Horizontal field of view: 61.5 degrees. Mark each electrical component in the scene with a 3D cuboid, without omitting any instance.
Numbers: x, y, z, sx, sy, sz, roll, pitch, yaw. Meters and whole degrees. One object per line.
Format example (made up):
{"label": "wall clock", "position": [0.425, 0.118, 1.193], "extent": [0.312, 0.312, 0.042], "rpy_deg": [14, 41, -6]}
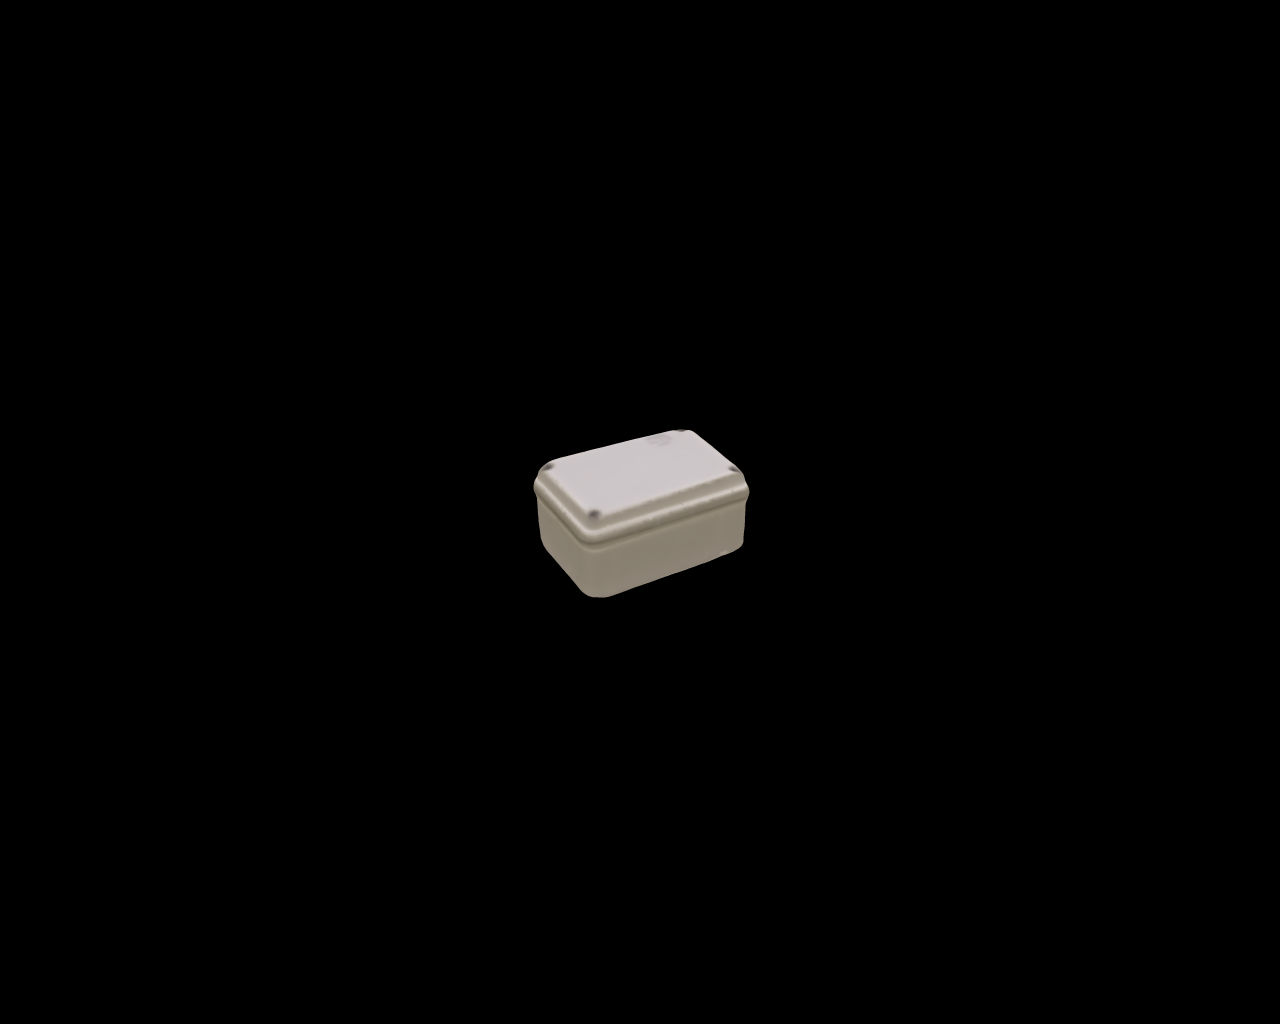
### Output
{"label": "electrical component", "position": [0.001, -0.003, 0.650], "extent": [0.113, 0.057, 0.078], "rpy_deg": [-17, 36, -24]}
